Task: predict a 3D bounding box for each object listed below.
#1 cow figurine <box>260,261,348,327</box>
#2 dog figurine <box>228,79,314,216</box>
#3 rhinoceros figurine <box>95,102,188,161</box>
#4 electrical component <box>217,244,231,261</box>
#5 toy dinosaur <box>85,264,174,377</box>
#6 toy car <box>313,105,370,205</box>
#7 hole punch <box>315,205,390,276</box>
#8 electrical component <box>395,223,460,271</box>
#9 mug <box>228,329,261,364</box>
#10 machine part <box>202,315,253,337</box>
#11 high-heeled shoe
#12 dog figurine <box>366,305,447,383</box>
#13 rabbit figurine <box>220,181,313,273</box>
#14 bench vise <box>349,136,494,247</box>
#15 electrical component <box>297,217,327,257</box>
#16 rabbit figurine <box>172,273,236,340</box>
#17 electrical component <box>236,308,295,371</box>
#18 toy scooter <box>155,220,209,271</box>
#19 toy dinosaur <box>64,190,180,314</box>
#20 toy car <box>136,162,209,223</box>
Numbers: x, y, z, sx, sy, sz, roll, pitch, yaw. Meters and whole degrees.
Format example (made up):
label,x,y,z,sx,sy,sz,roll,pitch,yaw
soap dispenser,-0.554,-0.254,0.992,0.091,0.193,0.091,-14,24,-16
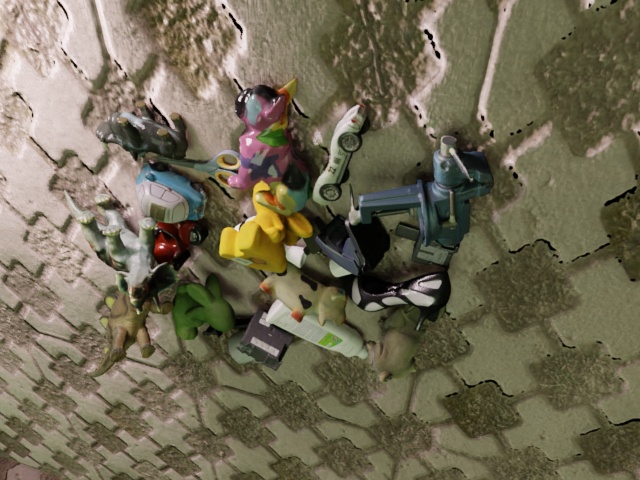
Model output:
label,x,y,z,sx,sy,sz,roll,pitch,yaw
cow figurine,-0.023,0.119,1.183,0.195,0.127,0.085,40,178,7
dog figurine,-0.072,-0.169,0.948,0.191,0.108,0.219,29,132,-3
rhinoceros figurine,-0.349,-0.207,1.056,0.190,0.073,0.112,12,144,10
electrical component,-0.188,0.015,1.213,0.094,0.021,0.063,-23,117,36
toy dinosaur,-0.495,0.217,1.378,0.105,0.199,0.471,20,111,-43
toy car,0.036,-0.145,0.943,0.056,0.073,0.201,23,134,1
hole punch,0.064,0.002,1.028,0.092,0.142,0.115,-20,106,33
electrical component,0.202,0.006,1.028,0.119,0.048,0.074,20,134,3
mug,-0.167,0.277,1.397,0.107,0.081,0.109,-27,111,29
machine part,-0.226,0.218,1.380,0.139,0.084,0.039,-7,103,17
high-heeled shoe,0.143,0.080,1.084,0.249,0.086,0.145,30,117,30
dog figurine,0.186,0.198,1.124,0.121,0.172,0.190,18,142,-8
rabbit figurine,-0.095,-0.032,1.044,0.162,0.173,0.122,17,156,-26
bench vise,0.166,-0.069,0.914,0.241,0.129,0.223,-7,146,7
electrical component,-0.002,-0.005,1.108,0.078,0.045,0.102,55,131,11
rabbit figurine,-0.271,0.163,1.318,0.170,0.121,0.158,7,111,36
electrical component,-0.123,0.231,1.299,0.115,0.134,0.058,32,135,-4
toy scooter,-0.343,-0.009,1.222,0.135,0.075,0.184,38,130,-10
toy dinosaur,-0.452,0.019,1.212,0.405,0.131,0.191,29,131,40
toy car,-0.323,-0.084,1.124,0.162,0.103,0.109,26,132,1
